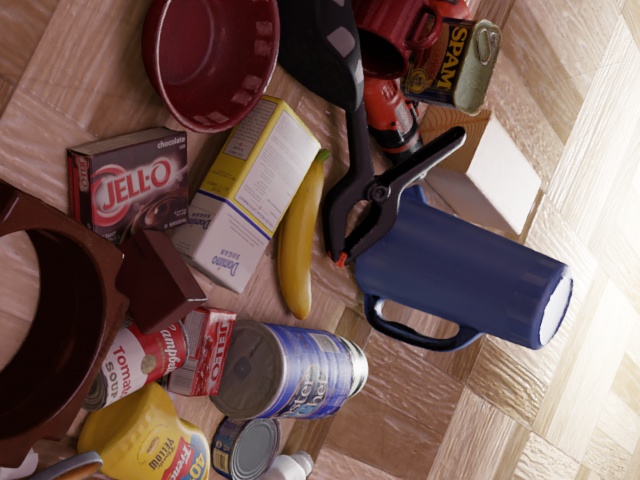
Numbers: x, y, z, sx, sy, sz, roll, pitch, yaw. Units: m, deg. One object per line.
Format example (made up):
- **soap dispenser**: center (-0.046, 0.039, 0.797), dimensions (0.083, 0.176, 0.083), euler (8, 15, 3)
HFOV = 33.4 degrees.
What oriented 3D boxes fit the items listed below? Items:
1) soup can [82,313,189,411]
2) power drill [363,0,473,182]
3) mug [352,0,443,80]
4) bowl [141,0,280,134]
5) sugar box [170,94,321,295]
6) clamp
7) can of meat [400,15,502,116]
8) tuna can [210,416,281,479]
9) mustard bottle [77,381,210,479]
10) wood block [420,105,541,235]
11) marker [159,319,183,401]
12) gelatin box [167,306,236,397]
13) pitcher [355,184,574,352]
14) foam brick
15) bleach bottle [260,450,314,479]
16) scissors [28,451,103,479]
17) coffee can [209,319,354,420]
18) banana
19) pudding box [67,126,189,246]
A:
- **soup can**: center (-0.179, 0.106, 0.975), dimensions (0.102, 0.069, 0.068), euler (-25, 124, -46)
- **power drill**: center (0.124, -0.184, 1.272), dimensions (0.187, 0.057, 0.184), euler (-56, 142, -21)
- **mug**: center (0.077, -0.230, 1.139), dimensions (0.093, 0.117, 0.081), euler (49, 59, -48)
- **bowl**: center (-0.107, -0.179, 0.955), dimensions (0.161, 0.055, 0.162), euler (-28, 127, -46)
- **sugar box**: center (-0.072, -0.045, 1.038), dimensions (0.176, 0.048, 0.093), euler (-59, 144, -10)
- **clamp**: center (0.070, -0.063, 1.220), dimensions (0.164, 0.036, 0.210), euler (9, 113, -28)
- **can of meat**: center (0.142, -0.196, 1.178), dimensions (0.057, 0.084, 0.102), euler (14, 94, -49)
- **tuna can**: center (-0.083, 0.230, 1.195), dimensions (0.085, 0.034, 0.086), euler (-28, 126, -46)
- **mustard bottle**: center (-0.159, 0.218, 1.063), dimensions (0.096, 0.058, 0.191), euler (-55, 143, -22)
- **wood block**: center (0.206, -0.093, 1.402), dimensions (0.205, 0.091, 0.090), euler (38, 73, -54)
- **marker**: center (-0.147, 0.101, 1.061), dimensions (0.020, 0.020, 0.121), euler (-11, 114, -52)
- **gelatin box**: center (-0.117, 0.111, 1.072), dimensions (0.073, 0.030, 0.089), euler (21, 82, -73)
- **pitcher**: center (0.169, 0.051, 1.281), dimensions (0.144, 0.243, 0.149), euler (-45, 144, -36)
- **foam brick**: center (-0.145, 0.036, 0.931), dimensions (0.053, 0.078, 0.051), euler (-35, 169, 11)
- **bleach bottle**: center (-0.089, 0.334, 1.212), dimensions (0.250, 0.068, 0.102), euler (-41, 136, -40)
- **scissors**: center (-0.284, 0.240, 0.929), dimensions (0.201, 0.016, 0.096), euler (-23, 154, -26)
- **coffee can**: center (-0.043, 0.142, 1.150), dimensions (0.140, 0.103, 0.103), euler (14, 93, -56)
- **banana**: center (-0.018, -0.001, 1.177), dimensions (0.069, 0.037, 0.198), euler (-6, 110, -52)
- **pudding box**: center (-0.168, -0.047, 0.945), dimensions (0.113, 0.039, 0.090), euler (-24, 124, -47)
